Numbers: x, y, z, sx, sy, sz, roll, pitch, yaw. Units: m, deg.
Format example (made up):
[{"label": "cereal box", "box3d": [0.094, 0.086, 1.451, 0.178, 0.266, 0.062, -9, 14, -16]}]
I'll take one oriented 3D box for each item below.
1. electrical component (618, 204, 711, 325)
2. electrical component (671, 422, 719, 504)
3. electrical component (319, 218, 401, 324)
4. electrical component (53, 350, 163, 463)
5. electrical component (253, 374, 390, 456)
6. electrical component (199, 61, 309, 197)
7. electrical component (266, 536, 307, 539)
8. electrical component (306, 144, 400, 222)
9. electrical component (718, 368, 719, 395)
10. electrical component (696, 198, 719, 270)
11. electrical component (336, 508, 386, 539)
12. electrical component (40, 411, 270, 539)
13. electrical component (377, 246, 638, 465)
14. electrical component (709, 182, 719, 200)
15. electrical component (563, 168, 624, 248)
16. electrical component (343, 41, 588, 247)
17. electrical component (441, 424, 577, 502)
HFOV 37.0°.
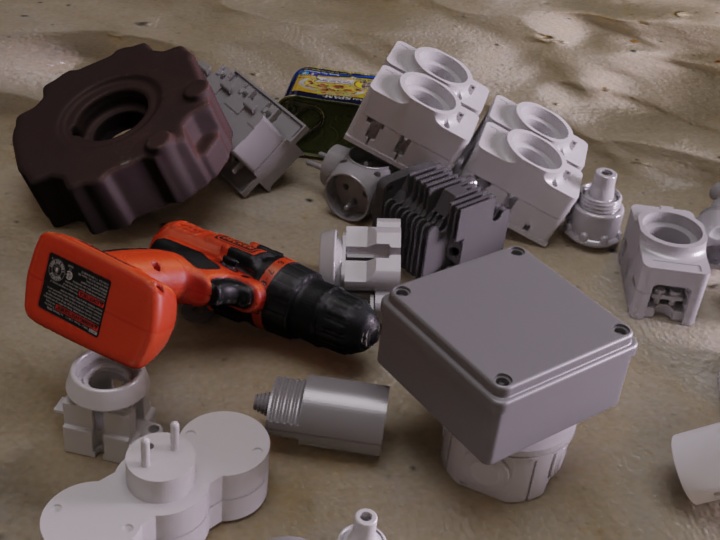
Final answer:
[{"label": "electrical component", "box3d": [0.232, -0.009, 0.823, 0.050, 0.055, 0.089, 7, 35, 2]}, {"label": "electrical component", "box3d": [0.238, 0.111, 0.647, 0.079, 0.077, 0.044, 20, 53, -57]}, {"label": "electrical component", "box3d": [0.000, 0.000, 0.770, 0.057, 0.058, 0.078, 1, 59, 1]}, {"label": "electrical component", "box3d": [-0.149, 0.079, 0.638, 0.066, 0.055, 0.048, 11, 35, 8]}, {"label": "electrical component", "box3d": [-0.025, 0.086, 0.657, 0.081, 0.043, 0.043, 8, 35, 3]}, {"label": "electrical component", "box3d": [-0.110, -0.127, 0.923, 0.078, 0.063, 0.121, -47, 49, -1]}, {"label": "electrical component", "box3d": [-0.051, 0.175, 0.523, 0.079, 0.044, 0.077, -3, 35, -13]}, {"label": "electrical component", "box3d": [-0.007, -0.082, 0.902, 0.079, 0.044, 0.077, 23, 38, 22]}, {"label": "electrical component", "box3d": [0.278, 0.066, 0.726, 0.056, 0.050, 0.089, 12, 35, 8]}, {"label": "electrical component", "box3d": [0.291, -0.032, 0.870, 0.043, 0.043, 0.062, 14, 47, 12]}, {"label": "electrical component", "box3d": [0.000, 0.148, 0.555, 0.035, 0.061, 0.035, 4, 35, -3]}, {"label": "electrical component", "box3d": [-0.107, 0.113, 0.579, 0.138, 0.073, 0.052, -26, 46, -38]}, {"label": "electrical component", "box3d": [0.083, 0.046, 0.628, 0.109, 0.056, 0.109, -18, 41, -31]}, {"label": "electrical component", "box3d": [0.323, -0.053, 0.912, 0.043, 0.043, 0.062, -10, 36, -22]}, {"label": "electrical component", "box3d": [0.194, -0.052, 0.874, 0.048, 0.062, 0.048, 4, 34, -3]}, {"label": "electrical component", "box3d": [0.094, -0.111, 0.894, 0.186, 0.060, 0.105, 28, 36, -2]}, {"label": "electrical component", "box3d": [0.088, 0.096, 0.653, 0.080, 0.051, 0.080, 4, 35, -3]}]
